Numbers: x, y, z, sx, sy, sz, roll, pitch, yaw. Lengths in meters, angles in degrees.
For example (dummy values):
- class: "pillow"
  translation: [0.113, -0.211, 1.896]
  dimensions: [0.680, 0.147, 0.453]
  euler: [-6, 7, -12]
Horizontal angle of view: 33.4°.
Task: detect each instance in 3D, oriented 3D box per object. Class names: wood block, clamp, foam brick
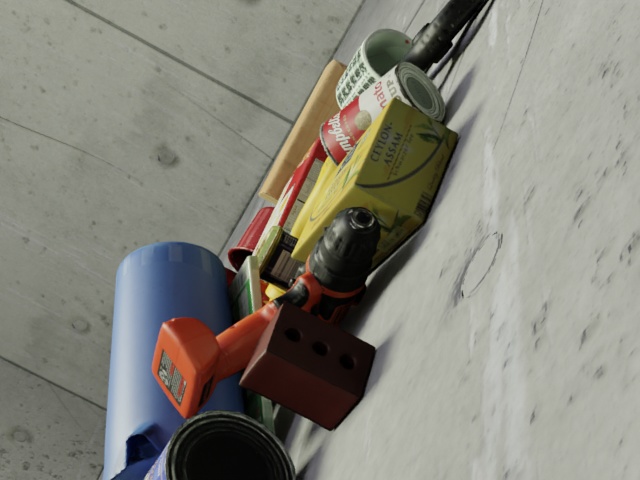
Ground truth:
- class: "wood block"
  translation: [0.004, -0.133, 1.478]
  dimensions: [0.206, 0.090, 0.090]
  euler: [-62, 7, -4]
- class: "clamp"
  translation: [0.116, -0.202, 1.114]
  dimensions: [0.210, 0.036, 0.164]
  euler: [-50, -1, 22]
- class: "foam brick"
  translation: [-0.009, 0.091, 0.776]
  dimensions: [0.051, 0.078, 0.053]
  euler: [-57, 8, 44]

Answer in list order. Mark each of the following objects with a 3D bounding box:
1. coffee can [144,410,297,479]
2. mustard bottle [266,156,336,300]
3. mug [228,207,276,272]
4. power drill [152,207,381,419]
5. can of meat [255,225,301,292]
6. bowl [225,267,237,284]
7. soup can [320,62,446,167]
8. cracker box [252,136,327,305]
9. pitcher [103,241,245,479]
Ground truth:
- class: "coffee can"
  translation: [-0.091, 0.208, 0.815]
  dimensions: [0.140, 0.102, 0.102]
  euler: [-55, 10, 44]
- class: "mustard bottle"
  translation: [-0.007, 0.002, 1.163]
  dimensions: [0.192, 0.058, 0.096]
  euler: [-61, -8, 9]
- class: "mug"
  translation: [-0.063, 0.016, 1.451]
  dimensions: [0.081, 0.093, 0.117]
  euler: [-60, -31, -28]
- class: "power drill"
  translation: [-0.040, 0.059, 0.863]
  dimensions: [0.187, 0.057, 0.185]
  euler: [-27, -24, -28]
- class: "can of meat"
  translation: [-0.021, 0.030, 1.066]
  dimensions: [0.057, 0.084, 0.102]
  euler: [-62, 7, -4]
- class: "bowl"
  translation: [-0.123, 0.107, 1.460]
  dimensions: [0.162, 0.055, 0.162]
  euler: [0, -91, -88]
- class: "soup can"
  translation: [0.059, -0.111, 0.999]
  dimensions: [0.102, 0.068, 0.068]
  euler: [-36, 21, 32]
- class: "cracker box"
  translation: [-0.032, 0.001, 1.310]
  dimensions: [0.213, 0.072, 0.164]
  euler: [-66, 7, -22]
- class: "pitcher"
  translation: [-0.131, 0.131, 0.994]
  dimensions: [0.149, 0.144, 0.243]
  euler: [126, 146, -45]
